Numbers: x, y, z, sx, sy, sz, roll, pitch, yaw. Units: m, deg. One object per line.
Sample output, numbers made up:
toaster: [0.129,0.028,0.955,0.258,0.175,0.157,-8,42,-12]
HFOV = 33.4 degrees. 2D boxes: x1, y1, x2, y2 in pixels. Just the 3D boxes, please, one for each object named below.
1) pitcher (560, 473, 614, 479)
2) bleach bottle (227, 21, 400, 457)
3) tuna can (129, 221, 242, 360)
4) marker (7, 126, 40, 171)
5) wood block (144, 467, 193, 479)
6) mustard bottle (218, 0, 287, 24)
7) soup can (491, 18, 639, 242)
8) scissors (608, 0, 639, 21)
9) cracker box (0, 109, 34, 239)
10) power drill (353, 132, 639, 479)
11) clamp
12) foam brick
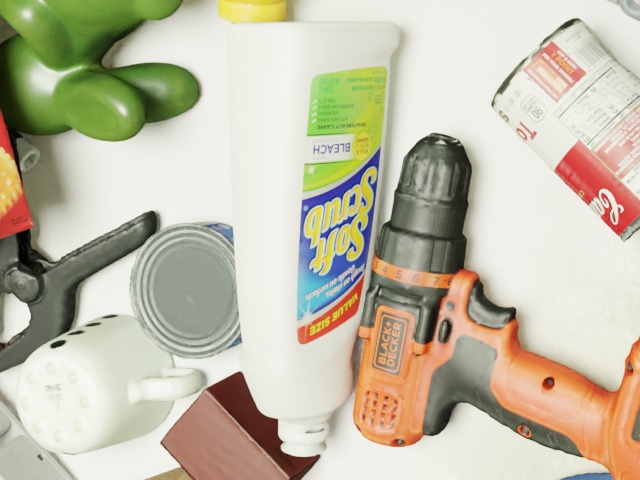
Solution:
pitcher: [0.129,0.215,0.497,0.149,0.242,0.145,-42,82,26]
bleach bottle: [-0.004,0.001,0.621,0.068,0.102,0.251,11,106,42]
tuna can: [-0.076,0.031,0.676,0.086,0.033,0.086,2,96,22]
marker: [-0.241,-0.091,0.740,0.121,0.020,0.020,40,107,14]
wood block: [-0.082,0.254,0.668,0.091,0.090,0.206,-24,86,22]
mustard bottle: [-0.035,-0.199,0.597,0.096,0.058,0.192,1,120,-6]
soup can: [0.149,-0.058,0.560,0.102,0.068,0.069,48,109,12]
scissors: [0.174,-0.108,0.574,0.202,0.016,0.096,16,100,20]
cracker box: [-0.269,-0.097,0.652,0.164,0.071,0.214,-4,103,44]
power drill: [0.113,0.046,0.586,0.188,0.057,0.184,16,105,27]
clamp: [-0.183,0.023,0.713,0.120,0.039,0.172,23,112,6]
foam brick: [-0.050,0.131,0.664,0.078,0.053,0.051,45,109,13]
